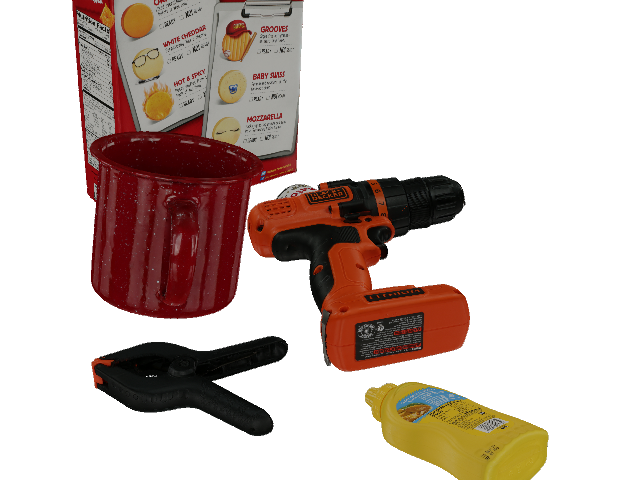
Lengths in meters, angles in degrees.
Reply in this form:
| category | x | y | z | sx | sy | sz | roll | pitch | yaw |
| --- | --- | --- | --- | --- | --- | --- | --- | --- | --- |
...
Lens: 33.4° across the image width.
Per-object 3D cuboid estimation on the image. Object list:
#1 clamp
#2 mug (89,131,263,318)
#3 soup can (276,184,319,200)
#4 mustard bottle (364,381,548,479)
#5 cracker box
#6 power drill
| category | x | y | z | sx | sy | sz | roll | pitch | yaw |
| --- | --- | --- | --- | --- | --- | --- | --- | --- | --- |
| clamp | -0.110 | 0.115 | 0.933 | 0.171 | 0.039 | 0.120 | 10 | 26 | 10 |
| mug | -0.079 | -0.005 | 0.575 | 0.093 | 0.081 | 0.117 | 3 | 20 | -17 |
| soup can | -0.002 | -0.019 | 1.197 | 0.068 | 0.068 | 0.102 | 0 | 17 | -32 |
| mustard bottle | 0.117 | 0.181 | 1.034 | 0.096 | 0.058 | 0.192 | -17 | 25 | -40 |
| cracker box | -0.096 | -0.137 | 0.789 | 0.163 | 0.214 | 0.072 | -20 | 36 | -35 |
| power drill | 0.048 | 0.015 | 0.827 | 0.184 | 0.057 | 0.188 | -12 | 34 | -10 |
